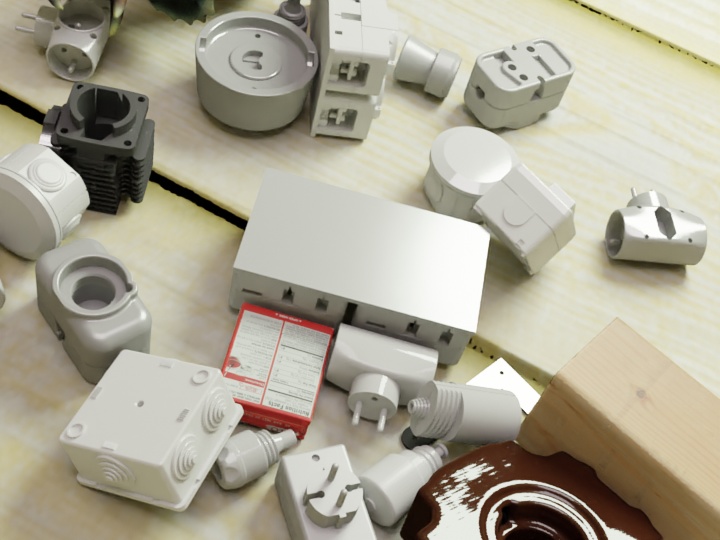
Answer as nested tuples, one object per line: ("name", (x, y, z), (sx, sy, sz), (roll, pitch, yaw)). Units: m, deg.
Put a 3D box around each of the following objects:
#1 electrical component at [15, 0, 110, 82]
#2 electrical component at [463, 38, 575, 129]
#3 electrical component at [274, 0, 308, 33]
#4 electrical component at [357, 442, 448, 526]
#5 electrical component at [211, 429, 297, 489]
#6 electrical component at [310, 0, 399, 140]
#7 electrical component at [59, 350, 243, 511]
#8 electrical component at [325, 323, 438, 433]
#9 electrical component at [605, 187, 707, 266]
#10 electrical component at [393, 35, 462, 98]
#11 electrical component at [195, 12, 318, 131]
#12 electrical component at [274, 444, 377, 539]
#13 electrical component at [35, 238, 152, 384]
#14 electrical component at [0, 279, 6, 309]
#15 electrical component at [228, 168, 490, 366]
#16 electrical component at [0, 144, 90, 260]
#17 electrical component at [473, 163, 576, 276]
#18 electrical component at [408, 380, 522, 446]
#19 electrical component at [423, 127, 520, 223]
("electrical component", (-0.266, -0.214, 0.961), (0.079, 0.044, 0.077), (12, 51, -4))
("electrical component", (0.150, -0.175, 1.023), (0.095, 0.059, 0.053), (-20, 60, -26))
("electrical component", (-0.065, -0.237, 1.017), (0.035, 0.061, 0.035), (7, 52, -9))
("electrical component", (0.032, 0.147, 0.758), (0.078, 0.040, 0.040), (-31, 65, -34))
("electrical component", (-0.073, 0.127, 0.751), (0.061, 0.035, 0.035), (-20, 60, -28))
("electrical component", (-0.008, -0.223, 0.992), (0.060, 0.105, 0.186), (5, 52, -10))
("electrical component", (-0.141, 0.104, 0.724), (0.100, 0.048, 0.099), (9, 47, 25))
("electrical component", (0.013, 0.085, 0.799), (0.077, 0.044, 0.079), (16, 51, -2))
("electrical component", (0.260, -0.043, 0.958), (0.077, 0.043, 0.079), (5, 52, -10))
("electrical component", (0.065, -0.193, 1.026), (0.055, 0.045, 0.045), (22, 51, 3))
("electrical component", (-0.095, -0.172, 0.960), (0.108, 0.060, 0.108), (7, 52, -9))
("electrical component", (-0.020, 0.155, 0.716), (0.047, 0.075, 0.083), (-8, 56, -20))
("electrical component", (-0.194, 0.027, 0.783), (0.054, 0.059, 0.095), (-26, 63, -29))
("electrical component", (-0.287, -0.002, 0.796), (0.044, 0.044, 0.065), (-5, 50, -17))
("electrical component", (0.000, 0.000, 0.851), (0.186, 0.060, 0.105), (15, 51, -2))
("electrical component", (-0.251, -0.052, 0.818), (0.080, 0.080, 0.051), (28, 46, 9))
("electrical component", (0.143, -0.042, 0.899), (0.061, 0.096, 0.061), (-43, 72, 2))
("electrical component", (0.072, 0.104, 0.781), (0.081, 0.043, 0.043), (11, 49, -26))
("electrical component", (0.096, -0.083, 0.944), (0.080, 0.051, 0.080), (7, 52, -9))
